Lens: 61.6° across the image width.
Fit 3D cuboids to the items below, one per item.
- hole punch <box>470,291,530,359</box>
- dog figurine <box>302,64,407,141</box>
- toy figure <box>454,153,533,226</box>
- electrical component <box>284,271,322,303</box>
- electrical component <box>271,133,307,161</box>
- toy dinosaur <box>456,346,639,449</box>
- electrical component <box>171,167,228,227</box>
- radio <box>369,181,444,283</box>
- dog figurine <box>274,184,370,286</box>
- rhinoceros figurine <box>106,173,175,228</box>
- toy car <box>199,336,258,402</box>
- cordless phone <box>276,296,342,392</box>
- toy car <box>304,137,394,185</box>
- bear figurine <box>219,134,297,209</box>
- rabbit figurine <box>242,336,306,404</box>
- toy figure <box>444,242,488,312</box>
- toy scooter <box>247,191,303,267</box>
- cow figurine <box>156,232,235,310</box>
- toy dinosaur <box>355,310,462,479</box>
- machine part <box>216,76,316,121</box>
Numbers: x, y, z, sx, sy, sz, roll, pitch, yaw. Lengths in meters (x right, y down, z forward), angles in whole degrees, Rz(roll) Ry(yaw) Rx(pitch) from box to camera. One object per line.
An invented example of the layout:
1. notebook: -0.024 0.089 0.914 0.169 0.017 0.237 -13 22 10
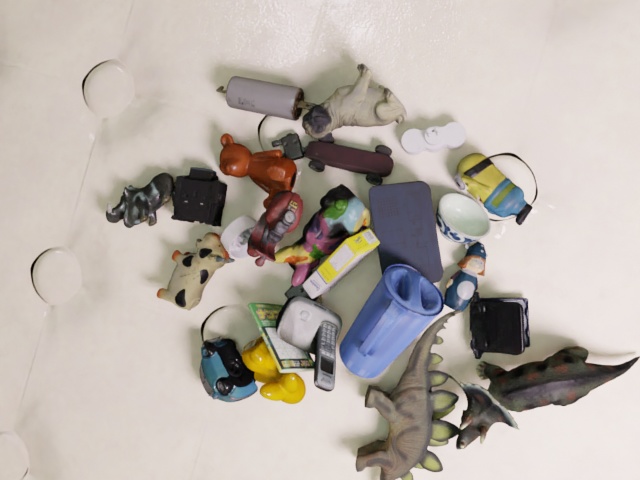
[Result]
1. hole punch: 0.378 0.175 1.122 0.116 0.092 0.142 -1 94 37
2. dog figurine: 0.075 -0.269 1.188 0.172 0.121 0.190 43 103 -1
3. toy figure: 0.366 -0.108 1.132 0.180 0.082 0.089 39 76 18
4. electrical component: -0.038 0.130 1.225 0.102 0.045 0.078 -39 82 8
5. electrical component: -0.065 -0.218 1.257 0.094 0.021 0.063 -14 84 12
6. toy dinosaur: 0.434 0.282 1.043 0.405 0.192 0.131 -22 85 12
7. electrical component: -0.287 -0.104 1.283 0.115 0.058 0.134 7 89 10
8. radio: 0.185 -0.012 1.155 0.131 0.073 0.229 -10 96 11
9. dog figurine: -0.002 -0.004 1.161 0.219 0.191 0.108 -43 82 -7
10. rhinoceros figurine: -0.434 -0.092 1.306 0.190 0.073 0.112 -31 83 9
11. toy car: -0.227 0.308 1.232 0.103 0.109 0.162 -45 70 25
12. cordless phone: -0.026 0.221 1.126 0.146 0.184 0.089 30 128 -26
13. toy car: 0.066 -0.181 1.212 0.202 0.053 0.089 13 75 13
14. bear figurine: -0.156 -0.160 1.222 0.196 0.132 0.120 19 122 6
15. rabbit figurine: -0.085 0.291 1.189 0.122 0.162 0.173 -31 99 -3
16. toy figure: 0.317 0.077 1.147 0.058 0.064 0.154 29 96 55
17. toy scooter: -0.100 -0.014 1.134 0.075 0.135 0.184 32 115 -18
18. cow figurine: -0.286 0.072 1.262 0.127 0.085 0.195 25 90 18
19. toy dinosaur: 0.190 0.364 1.141 0.199 0.105 0.470 10 99 5
20. machine part: -0.127 -0.329 1.247 0.243 0.079 0.079 14 91 11
